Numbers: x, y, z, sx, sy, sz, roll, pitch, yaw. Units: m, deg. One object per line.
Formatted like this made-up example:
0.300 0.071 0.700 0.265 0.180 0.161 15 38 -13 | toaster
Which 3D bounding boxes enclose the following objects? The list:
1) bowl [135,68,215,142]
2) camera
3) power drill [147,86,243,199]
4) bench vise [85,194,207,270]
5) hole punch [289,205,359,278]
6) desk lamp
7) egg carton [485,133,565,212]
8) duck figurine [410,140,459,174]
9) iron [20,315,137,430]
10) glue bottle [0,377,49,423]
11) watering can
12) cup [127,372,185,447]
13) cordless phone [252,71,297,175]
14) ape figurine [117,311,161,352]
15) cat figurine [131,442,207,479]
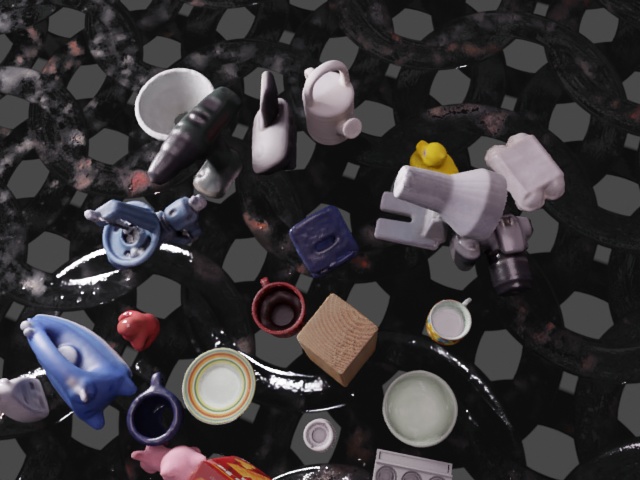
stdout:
-0.287 -0.263 1.178 0.167 0.075 0.167 -1 71 4 | bowl
0.318 0.029 1.024 0.143 0.101 0.137 -10 71 1 | camera
-0.216 -0.162 1.068 0.075 0.208 0.230 26 75 12 | power drill
-0.317 -0.042 1.027 0.121 0.220 0.207 42 79 16 | bench vise
0.010 0.004 1.058 0.109 0.091 0.101 -31 72 -7 | hole punch
0.203 -0.057 1.001 0.203 0.213 0.118 10 72 7 | desk lamp
0.390 -0.129 1.090 0.107 0.069 0.150 -29 72 -6 | egg carton
0.223 -0.151 1.100 0.104 0.086 0.077 41 78 15 | duck figurine
-0.447 0.205 0.993 0.258 0.141 0.119 39 78 15 | iron
-0.520 0.265 0.960 0.037 0.173 0.078 -24 71 -4 | glue bottle
0.022 -0.266 1.095 0.172 0.194 0.101 35 77 14 | watering can
-0.268 0.289 0.976 0.091 0.095 0.118 -5 71 2 | cup
-0.098 -0.220 1.092 0.094 0.185 0.147 -5 71 2 | cordless phone
-0.332 0.159 1.027 0.076 0.092 0.078 -13 71 -1 | ape figurine
-0.245 0.365 0.937 0.127 0.118 0.067 12 72 8 | cat figurine
